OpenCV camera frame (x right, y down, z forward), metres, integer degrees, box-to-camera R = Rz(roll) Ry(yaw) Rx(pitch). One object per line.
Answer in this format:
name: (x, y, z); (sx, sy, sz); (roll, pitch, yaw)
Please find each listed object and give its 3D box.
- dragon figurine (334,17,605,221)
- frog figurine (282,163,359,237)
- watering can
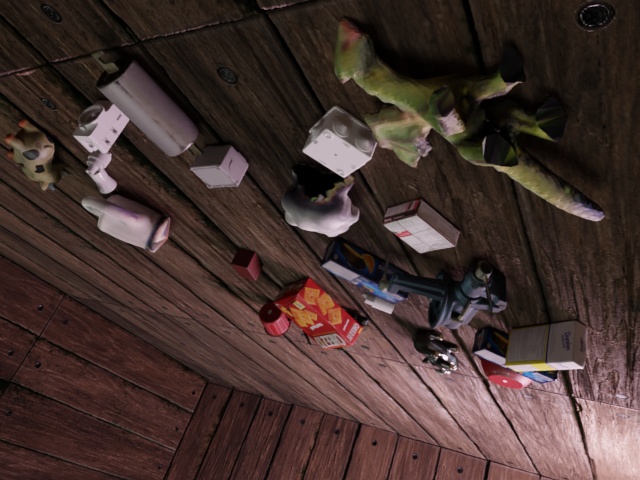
dragon figurine: (0.174, -0.139, 0.685); (0.405, 0.123, 0.243); (39, 167, -27)
frog figurine: (0.003, -0.047, 0.938); (0.137, 0.126, 0.155); (-2, 138, 4)
watering can: (-0.508, -0.048, 1.366); (0.223, 0.105, 0.345); (26, 168, -11)
